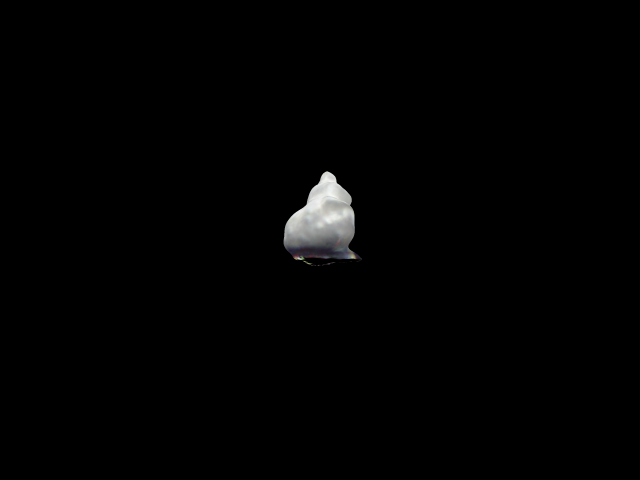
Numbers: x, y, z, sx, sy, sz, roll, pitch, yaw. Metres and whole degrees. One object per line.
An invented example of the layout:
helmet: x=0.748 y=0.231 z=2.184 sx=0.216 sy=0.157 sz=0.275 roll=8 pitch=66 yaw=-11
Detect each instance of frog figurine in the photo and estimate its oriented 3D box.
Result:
frog figurine: x=0.003 y=-0.043 z=0.850 sx=0.122 sy=0.161 sz=0.136 roll=6 pitch=-14 yaw=-26
